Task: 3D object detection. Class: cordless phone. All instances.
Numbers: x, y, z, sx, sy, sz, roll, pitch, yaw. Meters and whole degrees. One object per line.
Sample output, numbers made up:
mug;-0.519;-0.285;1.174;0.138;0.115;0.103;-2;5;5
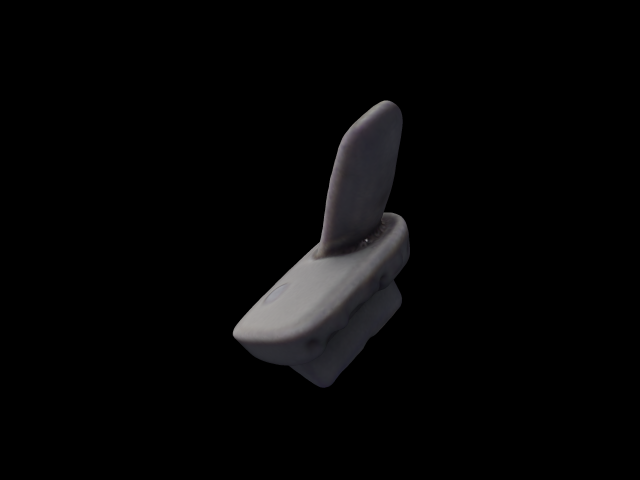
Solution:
cordless phone;0.004;0.001;0.400;0.094;0.185;0.148;27;53;23
